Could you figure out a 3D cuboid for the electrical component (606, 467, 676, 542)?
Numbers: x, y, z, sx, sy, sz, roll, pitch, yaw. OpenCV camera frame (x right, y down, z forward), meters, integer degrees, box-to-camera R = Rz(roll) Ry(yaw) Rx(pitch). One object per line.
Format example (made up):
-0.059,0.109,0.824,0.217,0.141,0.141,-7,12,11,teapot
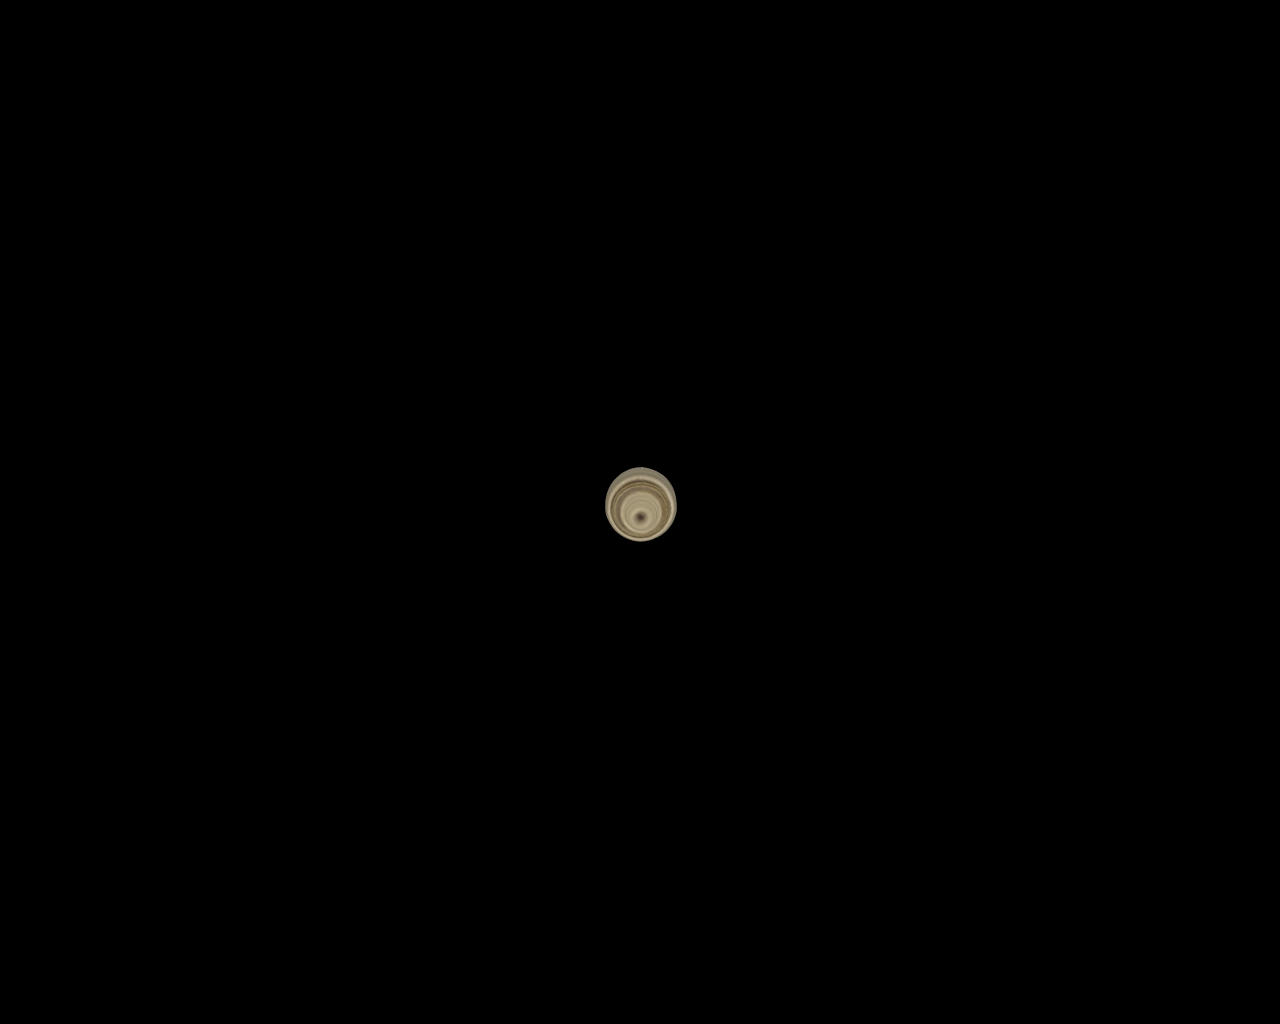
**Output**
0.001,-0.003,0.650,0.043,0.043,0.062,0,12,0,electrical component
